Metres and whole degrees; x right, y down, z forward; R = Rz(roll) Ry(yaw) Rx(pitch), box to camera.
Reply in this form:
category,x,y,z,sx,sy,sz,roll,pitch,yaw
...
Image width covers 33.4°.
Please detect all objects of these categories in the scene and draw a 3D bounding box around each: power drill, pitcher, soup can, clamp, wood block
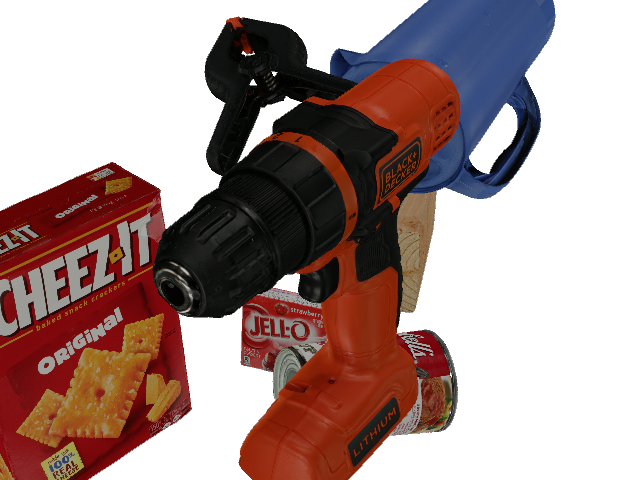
category,x,y,z,sx,sy,sz,roll,pitch,yaw
power drill,-0.001,0.030,0.477,0.057,0.188,0.184,25,43,27
pitcher,0.130,-0.154,0.979,0.145,0.149,0.242,10,42,34
soup can,0.027,0.096,0.689,0.102,0.068,0.069,-4,2,-22
clamp,-0.031,-0.118,0.782,0.120,0.039,0.171,-13,44,0
wood block,0.071,-0.012,1.151,0.091,0.090,0.206,5,25,9

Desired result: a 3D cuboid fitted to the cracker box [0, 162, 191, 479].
category,x,y,z,sx,sy,sz,roll,pitch,yaw
cracker box,-0.184,0.074,0.787,0.072,0.214,0.163,26,42,38

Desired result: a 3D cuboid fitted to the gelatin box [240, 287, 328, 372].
category,x,y,z,sx,sy,sz,roll,pitch,yaw
gelatin box,-0.030,0.086,0.977,0.089,0.073,0.030,11,19,24
